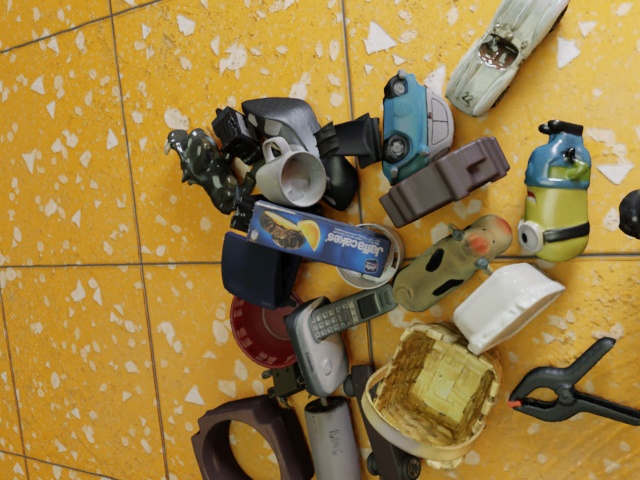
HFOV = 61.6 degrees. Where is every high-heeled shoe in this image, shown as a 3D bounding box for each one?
[{"bbox_3d":[-0.037,-0.145,0.887,0.249,0.086,0.145,29,138,37],"label":"high-heeled shoe"}]

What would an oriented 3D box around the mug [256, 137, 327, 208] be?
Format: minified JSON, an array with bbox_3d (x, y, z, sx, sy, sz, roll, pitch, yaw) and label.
[{"bbox_3d":[-0.058,-0.100,0.815,0.107,0.081,0.109,4,129,56],"label":"mug"}]

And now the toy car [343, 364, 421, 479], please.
[{"bbox_3d":[0.101,0.296,0.871,0.089,0.053,0.202,-20,86,49],"label":"toy car"}]

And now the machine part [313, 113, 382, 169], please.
[{"bbox_3d":[0.048,-0.145,0.788,0.039,0.139,0.084,6,101,41],"label":"machine part"}]

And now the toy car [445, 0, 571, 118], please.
[{"bbox_3d":[0.247,-0.258,0.713,0.074,0.056,0.201,41,114,17],"label":"toy car"}]

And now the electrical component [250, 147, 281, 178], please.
[{"bbox_3d":[-0.088,-0.128,0.927,0.094,0.021,0.063,44,114,17],"label":"electrical component"}]

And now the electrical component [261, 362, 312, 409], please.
[{"bbox_3d":[-0.053,0.250,0.953,0.102,0.045,0.078,-36,52,24],"label":"electrical component"}]

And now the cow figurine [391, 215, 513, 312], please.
[{"bbox_3d":[0.180,0.032,0.750,0.195,0.127,0.085,-41,81,29],"label":"cow figurine"}]

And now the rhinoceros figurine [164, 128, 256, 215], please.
[{"bbox_3d":[-0.200,-0.131,0.963,0.190,0.073,0.112,49,126,11],"label":"rhinoceros figurine"}]

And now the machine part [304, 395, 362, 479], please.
[{"bbox_3d":[0.024,0.357,0.906,0.079,0.079,0.243,-8,93,28],"label":"machine part"}]

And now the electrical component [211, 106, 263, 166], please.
[{"bbox_3d":[-0.142,-0.189,0.917,0.048,0.074,0.119,-37,50,26],"label":"electrical component"}]

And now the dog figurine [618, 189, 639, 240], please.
[{"bbox_3d":[0.422,-0.033,0.562,0.192,0.219,0.108,2,102,28],"label":"dog figurine"}]

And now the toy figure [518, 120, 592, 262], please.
[{"bbox_3d":[0.309,-0.060,0.696,0.089,0.082,0.180,11,100,28],"label":"toy figure"}]

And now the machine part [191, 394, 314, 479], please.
[{"bbox_3d":[-0.124,0.394,0.986,0.201,0.087,0.201,-20,86,28],"label":"machine part"}]

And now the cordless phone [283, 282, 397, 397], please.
[{"bbox_3d":[0.044,0.149,0.851,0.184,0.089,0.146,-20,102,-10],"label":"cordless phone"}]

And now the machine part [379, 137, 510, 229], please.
[{"bbox_3d":[0.168,-0.074,0.720,0.179,0.179,0.056,-29,86,28],"label":"machine part"}]

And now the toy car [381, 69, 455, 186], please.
[{"bbox_3d":[0.139,-0.156,0.768,0.103,0.109,0.161,3,86,4],"label":"toy car"}]

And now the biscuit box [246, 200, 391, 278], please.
[{"bbox_3d":[-0.002,-0.002,0.776,0.203,0.063,0.059,15,96,-3],"label":"biscuit box"}]

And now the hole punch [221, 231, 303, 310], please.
[{"bbox_3d":[-0.101,0.047,0.866,0.142,0.092,0.115,17,93,22],"label":"hole punch"}]

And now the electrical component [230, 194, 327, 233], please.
[{"bbox_3d":[-0.060,-0.035,0.873,0.134,0.115,0.058,17,109,25],"label":"electrical component"}]
